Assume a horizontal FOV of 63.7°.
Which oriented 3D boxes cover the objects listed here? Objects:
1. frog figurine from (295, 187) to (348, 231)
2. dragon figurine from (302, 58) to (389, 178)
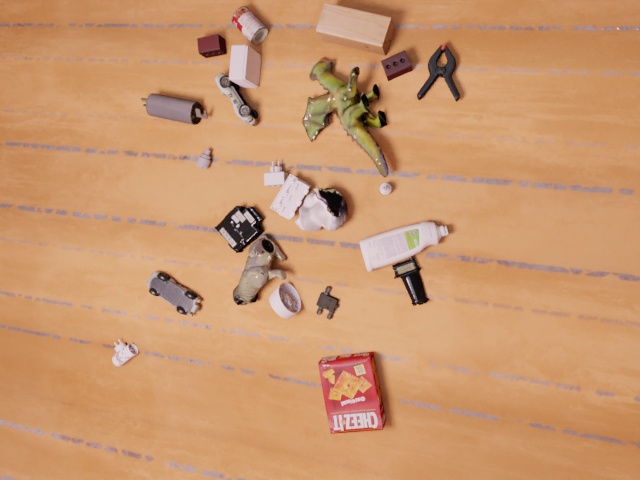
[{"bbox_3d":[0.005,-0.078,1.554,0.137,0.125,0.156,41,136,3],"label":"frog figurine"},{"bbox_3d":[0.061,-0.364,1.547,0.241,0.122,0.412,-13,84,32],"label":"dragon figurine"}]
